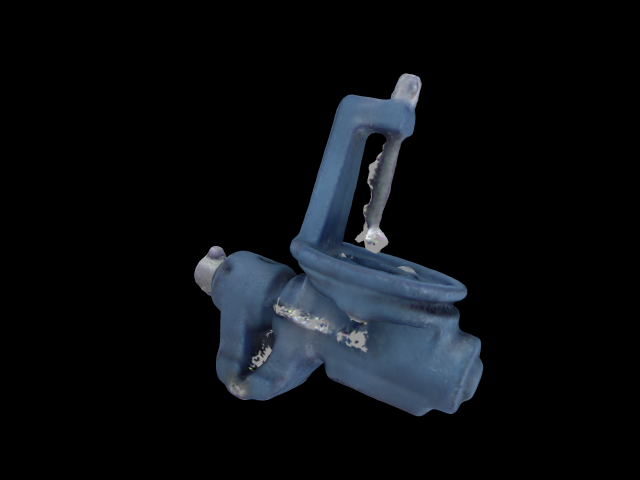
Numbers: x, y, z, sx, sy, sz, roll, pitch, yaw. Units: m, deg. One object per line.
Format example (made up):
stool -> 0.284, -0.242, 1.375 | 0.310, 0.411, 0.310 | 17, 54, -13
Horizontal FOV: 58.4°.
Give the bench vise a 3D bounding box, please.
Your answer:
bench vise -> 0.002, 0.001, 0.388 | 0.207, 0.220, 0.122 | 0, 0, 7
